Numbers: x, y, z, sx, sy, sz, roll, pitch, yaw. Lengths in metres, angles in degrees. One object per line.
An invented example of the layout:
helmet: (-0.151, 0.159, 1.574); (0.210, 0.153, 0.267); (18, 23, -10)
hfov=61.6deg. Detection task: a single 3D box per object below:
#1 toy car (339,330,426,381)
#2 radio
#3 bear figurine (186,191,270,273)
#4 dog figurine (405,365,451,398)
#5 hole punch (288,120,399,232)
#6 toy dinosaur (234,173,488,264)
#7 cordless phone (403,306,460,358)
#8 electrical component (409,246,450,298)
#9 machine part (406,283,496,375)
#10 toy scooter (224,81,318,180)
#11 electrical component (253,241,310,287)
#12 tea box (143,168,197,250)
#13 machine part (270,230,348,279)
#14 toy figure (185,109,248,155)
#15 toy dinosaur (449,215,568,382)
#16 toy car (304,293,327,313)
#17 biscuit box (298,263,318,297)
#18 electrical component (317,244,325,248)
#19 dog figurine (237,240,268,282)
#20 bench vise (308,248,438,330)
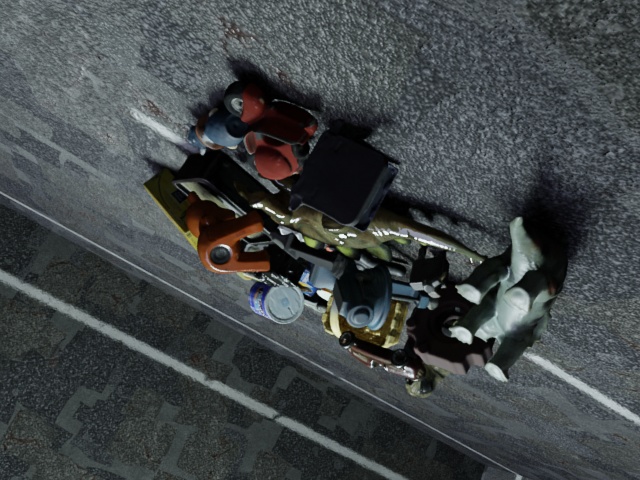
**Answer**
toy car: (0.121, 0.238, 1.093); (0.202, 0.053, 0.089); (10, 159, 42)
radio: (-0.170, -0.079, 1.082); (0.229, 0.073, 0.131); (40, 156, -33)
bear figurine: (-0.176, -0.019, 0.989); (0.196, 0.132, 0.120); (-121, 21, -60)
dog figurine: (0.287, 0.276, 1.223); (0.121, 0.190, 0.172); (31, 158, -12)
hole punch: (0.038, -0.081, 0.755); (0.116, 0.142, 0.092); (32, -171, 23)
toy dinosaur: (0.047, -0.035, 0.897); (0.472, 0.105, 0.198); (17, 167, 29)
cordless phone: (0.247, 0.216, 1.134); (0.147, 0.184, 0.088); (17, 153, 25)
electrical component: (0.192, 0.049, 0.926); (0.078, 0.102, 0.045); (-2, 142, 36)
machine part: (0.254, 0.165, 1.027); (0.180, 0.179, 0.056); (14, 153, 31)
toy scooter: (-0.054, -0.147, 0.776); (0.135, 0.075, 0.183); (16, 153, 24)
electrical component: (-0.070, 0.033, 1.145); (0.058, 0.134, 0.115); (39, 154, -28)
tea box: (-0.312, -0.069, 1.207); (0.170, 0.068, 0.098); (45, 166, 18)
machine part: (-0.021, 0.023, 0.936); (0.139, 0.039, 0.084); (23, 164, 15)
toy figure: (-0.167, -0.174, 0.869); (0.058, 0.064, 0.155); (-6, -174, -34)
toy dinosaur: (0.293, 0.066, 0.782); (0.131, 0.192, 0.404); (36, 148, 23)
toy car: (-0.023, 0.147, 1.457); (0.202, 0.073, 0.056); (15, 153, 29)
biscuit box: (-0.020, 0.083, 1.313); (0.059, 0.063, 0.202); (26, 161, -1)
electrical component: (-0.002, -0.003, 1.077); (0.021, 0.094, 0.063); (6, -163, -6)
dog figurine: (-0.141, 0.052, 1.302); (0.191, 0.108, 0.219); (8, 172, -24)
bench vise: (0.104, 0.090, 1.016); (0.241, 0.128, 0.224); (10, -164, -15)
